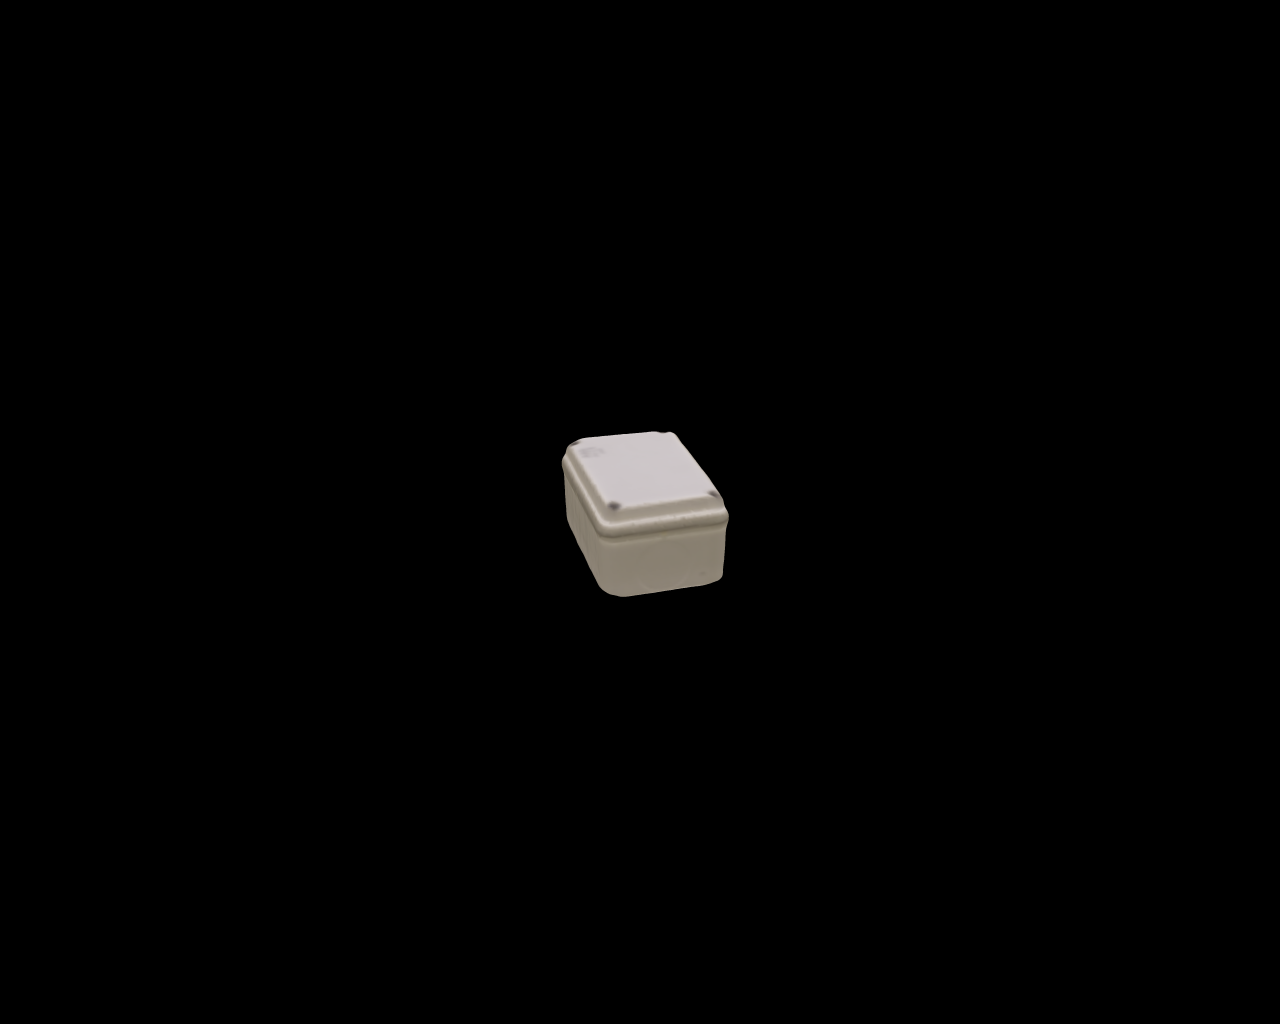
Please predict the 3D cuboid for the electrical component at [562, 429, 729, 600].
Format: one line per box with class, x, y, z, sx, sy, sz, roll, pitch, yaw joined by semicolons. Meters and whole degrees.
electrical component;0.001;-0.003;0.650;0.078;0.057;0.113;-7;27;-14
